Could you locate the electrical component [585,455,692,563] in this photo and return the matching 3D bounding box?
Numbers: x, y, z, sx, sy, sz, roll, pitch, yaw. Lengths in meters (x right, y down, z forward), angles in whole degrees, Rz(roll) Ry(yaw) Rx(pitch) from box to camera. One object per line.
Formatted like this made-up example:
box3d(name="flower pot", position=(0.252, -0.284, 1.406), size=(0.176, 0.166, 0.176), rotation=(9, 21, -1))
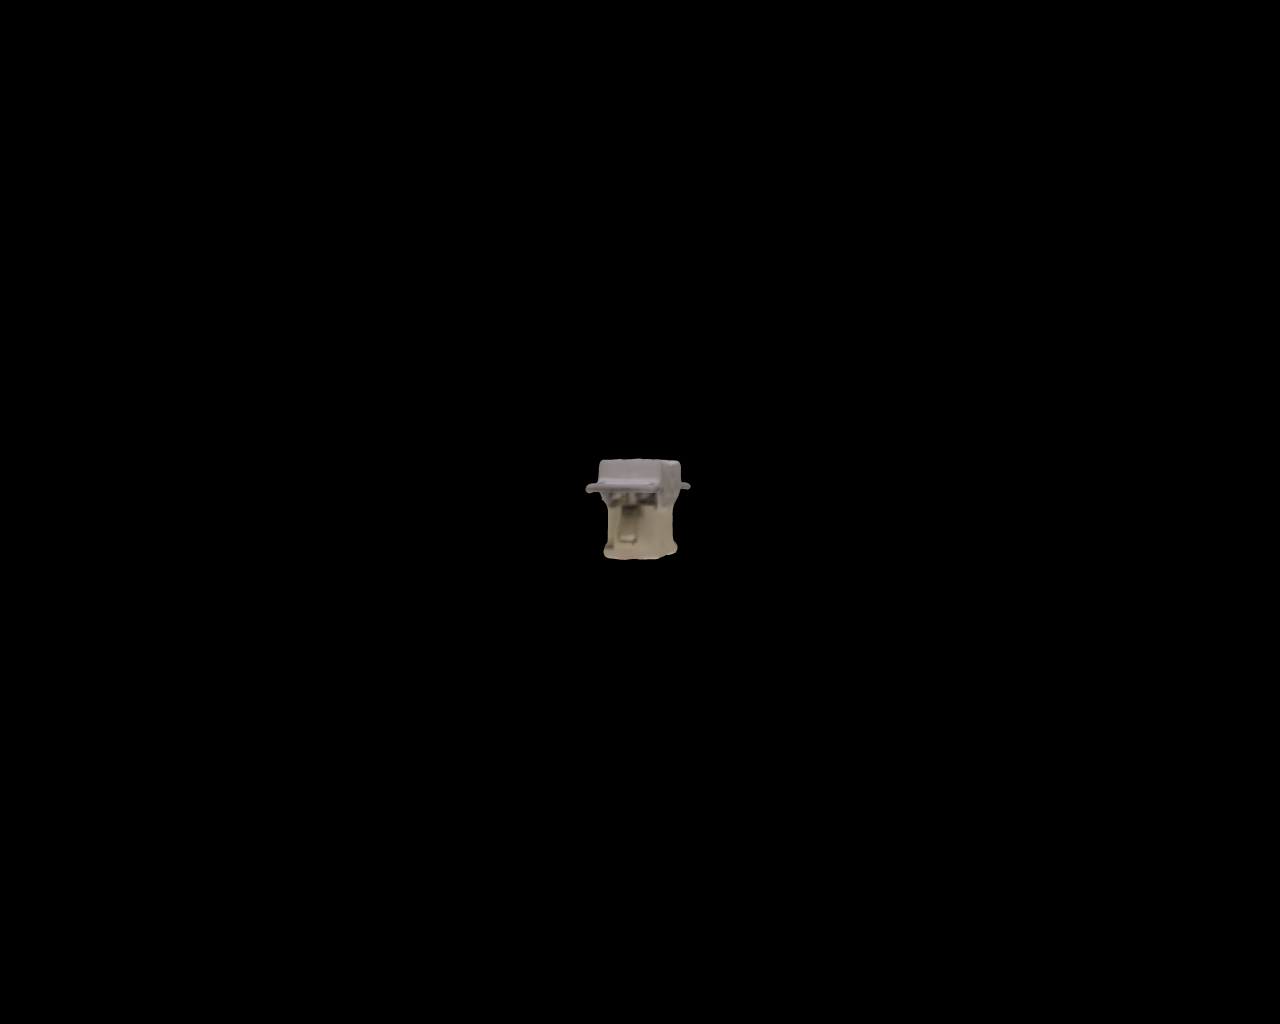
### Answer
box3d(name="electrical component", position=(0.001, -0.003, 0.650), size=(0.042, 0.063, 0.081), rotation=(1, 3, 20))
